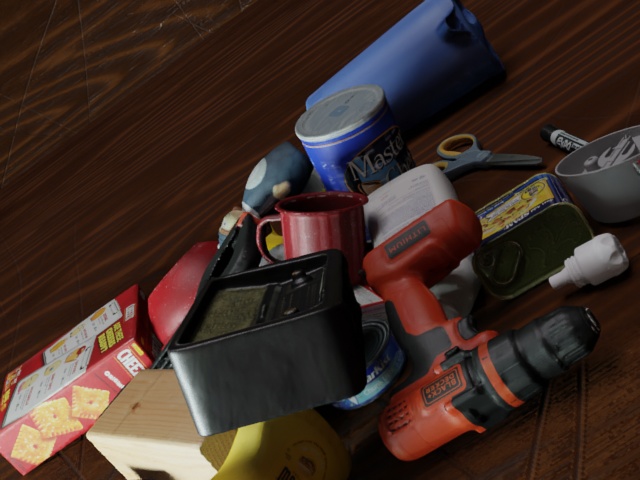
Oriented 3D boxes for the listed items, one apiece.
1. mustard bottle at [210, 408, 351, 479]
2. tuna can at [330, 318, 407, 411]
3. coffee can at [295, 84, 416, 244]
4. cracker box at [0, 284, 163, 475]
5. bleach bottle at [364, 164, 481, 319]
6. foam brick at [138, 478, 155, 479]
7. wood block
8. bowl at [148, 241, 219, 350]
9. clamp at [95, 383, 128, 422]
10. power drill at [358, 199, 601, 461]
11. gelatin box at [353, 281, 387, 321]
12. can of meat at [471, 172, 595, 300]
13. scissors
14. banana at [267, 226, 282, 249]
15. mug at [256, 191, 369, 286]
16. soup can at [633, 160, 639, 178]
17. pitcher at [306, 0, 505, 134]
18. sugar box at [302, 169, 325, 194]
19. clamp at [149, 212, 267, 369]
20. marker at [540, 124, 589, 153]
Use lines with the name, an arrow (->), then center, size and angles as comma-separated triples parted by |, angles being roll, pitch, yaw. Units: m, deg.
mustard bottle -> -0.052, 0.210, 0.790 | 0.058, 0.096, 0.191 | -14, 31, 45
tuna can -> 0.034, 0.110, 0.948 | 0.086, 0.033, 0.086 | -32, 21, 14
coffee can -> 0.048, -0.082, 1.153 | 0.103, 0.140, 0.103 | -21, 28, 12
cracker box -> -0.289, 0.167, 1.300 | 0.214, 0.072, 0.164 | -35, 22, 6
bleach bottle -> 0.095, 0.019, 1.005 | 0.103, 0.068, 0.251 | -32, 24, 16
foam brick -> -0.169, 0.251, 0.957 | 0.078, 0.053, 0.051 | -16, 29, 46
wood block -> -0.111, 0.177, 0.966 | 0.207, 0.090, 0.090 | -8, 37, 52
bowl -> -0.152, 0.054, 1.255 | 0.162, 0.055, 0.162 | -49, 1, 0
clamp -> -0.176, 0.157, 1.181 | 0.172, 0.039, 0.120 | -30, 21, 19
power drill -> 0.111, 0.057, 0.826 | 0.185, 0.057, 0.187 | -34, 40, 20
gelatin box -> 0.016, 0.071, 1.021 | 0.089, 0.030, 0.073 | -14, 16, -17
can of meat -> 0.178, -0.006, 0.928 | 0.102, 0.057, 0.084 | -32, 20, 14
scissors -> 0.162, -0.076, 1.157 | 0.096, 0.016, 0.202 | -40, 21, -1
banana -> -0.050, -0.001, 1.284 | 0.198, 0.037, 0.070 | 29, 113, 60
mug -> -0.007, 0.001, 1.058 | 0.117, 0.081, 0.093 | -1, 15, 14
soup can -> 0.302, -0.056, 0.817 | 0.102, 0.068, 0.068 | -31, 22, 14
pitcher -> 0.109, -0.206, 1.383 | 0.243, 0.149, 0.145 | -34, 37, 17
sugar box -> -0.003, -0.070, 1.293 | 0.093, 0.048, 0.176 | -40, -3, -7
clamp -> -0.101, 0.060, 1.079 | 0.165, 0.036, 0.210 | -17, 42, 59
marker -> 0.248, -0.095, 1.053 | 0.020, 0.020, 0.121 | -37, 21, 1
